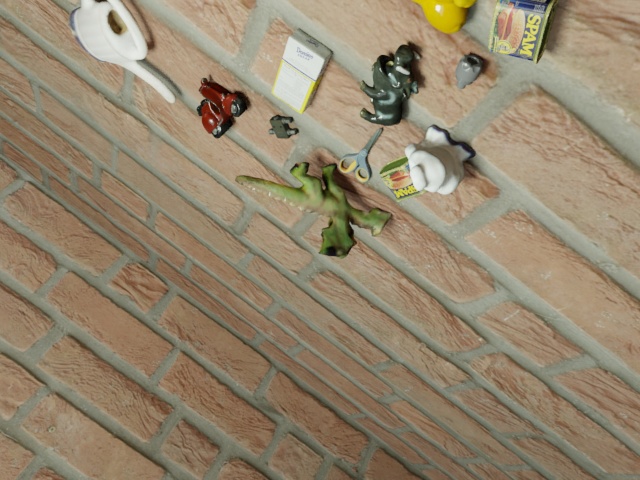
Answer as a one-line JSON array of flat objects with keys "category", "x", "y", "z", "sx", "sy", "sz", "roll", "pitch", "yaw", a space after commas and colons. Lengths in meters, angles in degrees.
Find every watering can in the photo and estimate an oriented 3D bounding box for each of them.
[{"category": "watering can", "x": -0.534, "y": -0.513, "z": 1.379, "sx": 0.225, "sy": 0.106, "sz": 0.340, "roll": 11, "pitch": 140, "yaw": 36}]

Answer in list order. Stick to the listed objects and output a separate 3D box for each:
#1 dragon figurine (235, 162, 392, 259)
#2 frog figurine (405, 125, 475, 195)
[{"category": "dragon figurine", "x": 0.004, "y": -0.064, "z": 1.279, "sx": 0.119, "sy": 0.411, "sz": 0.247, "roll": -56, "pitch": 49, "yaw": 43}, {"category": "frog figurine", "x": 0.233, "y": -0.146, "z": 1.077, "sx": 0.136, "sy": 0.162, "sz": 0.121, "roll": 45, "pitch": 148, "yaw": -15}]
